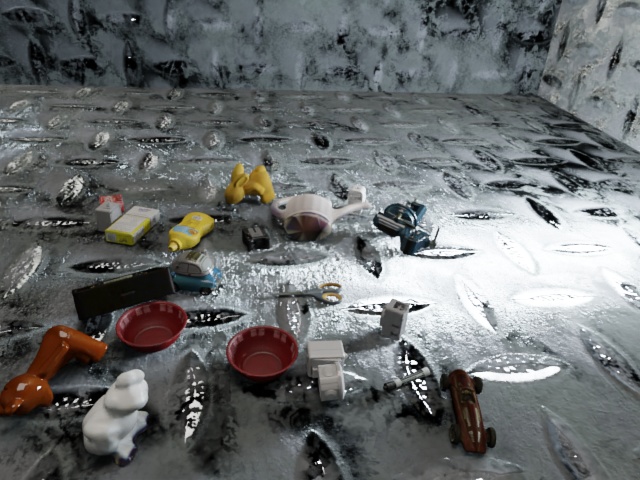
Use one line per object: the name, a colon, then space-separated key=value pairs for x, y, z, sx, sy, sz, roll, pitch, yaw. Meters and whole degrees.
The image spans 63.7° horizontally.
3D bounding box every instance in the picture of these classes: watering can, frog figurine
watering can: x=0.005 y=-0.087 z=1.719 sx=0.348 sy=0.102 sz=0.229 roll=3 pitch=32 yaw=-1
frog figurine: x=-0.380 y=0.314 z=0.956 sx=0.123 sy=0.156 sz=0.140 roll=14 pitch=32 yaw=19
